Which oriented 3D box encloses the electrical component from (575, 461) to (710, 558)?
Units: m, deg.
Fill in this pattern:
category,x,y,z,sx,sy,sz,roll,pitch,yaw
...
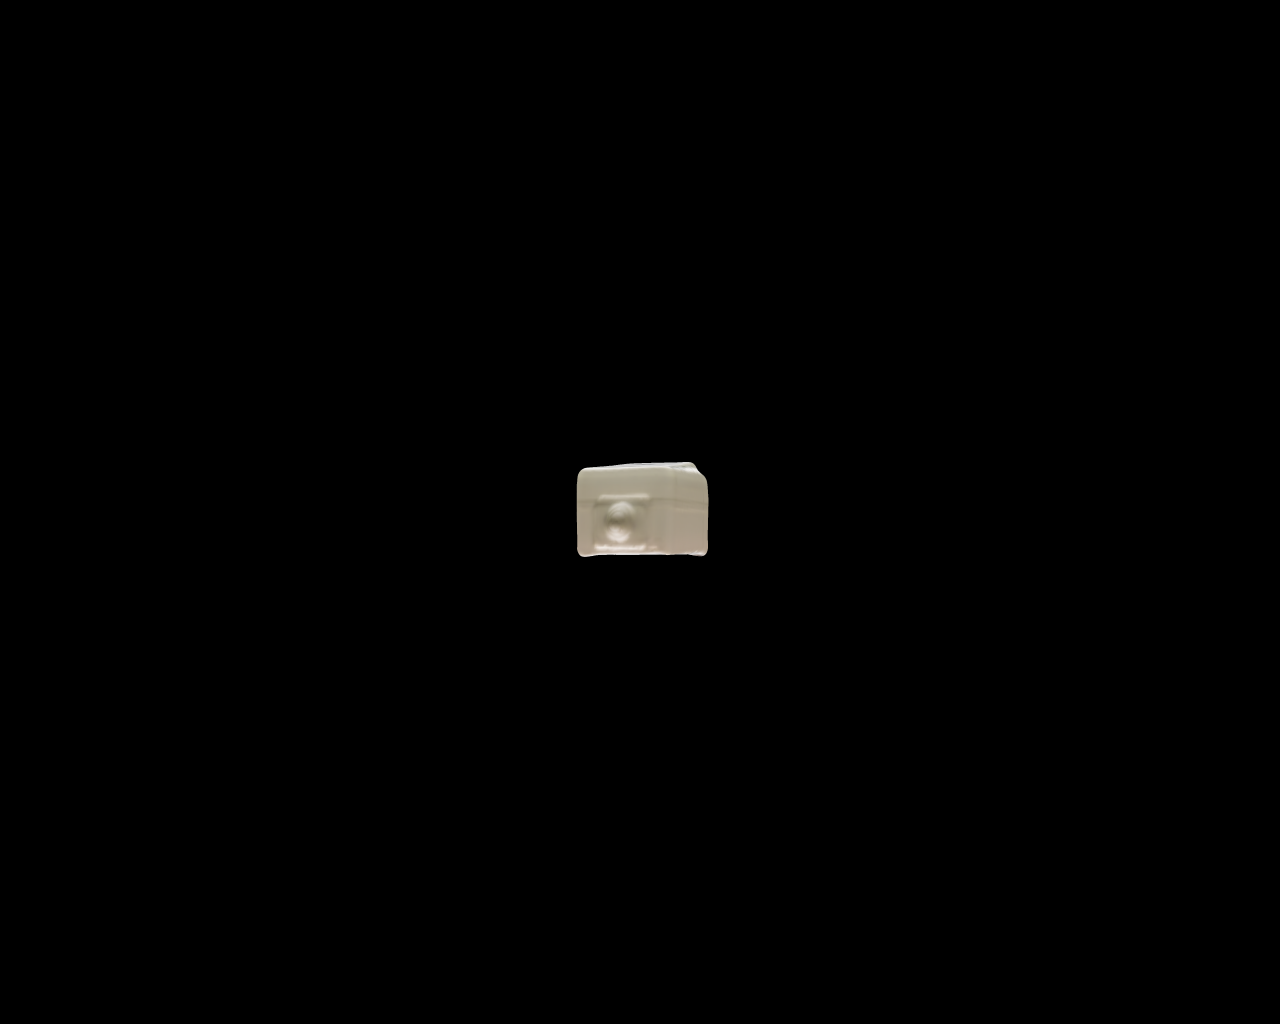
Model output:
category,x,y,z,sx,sy,sz,roll,pitch,yaw
electrical component,0.001,-0.003,0.650,0.062,0.061,0.096,-1,-2,20
